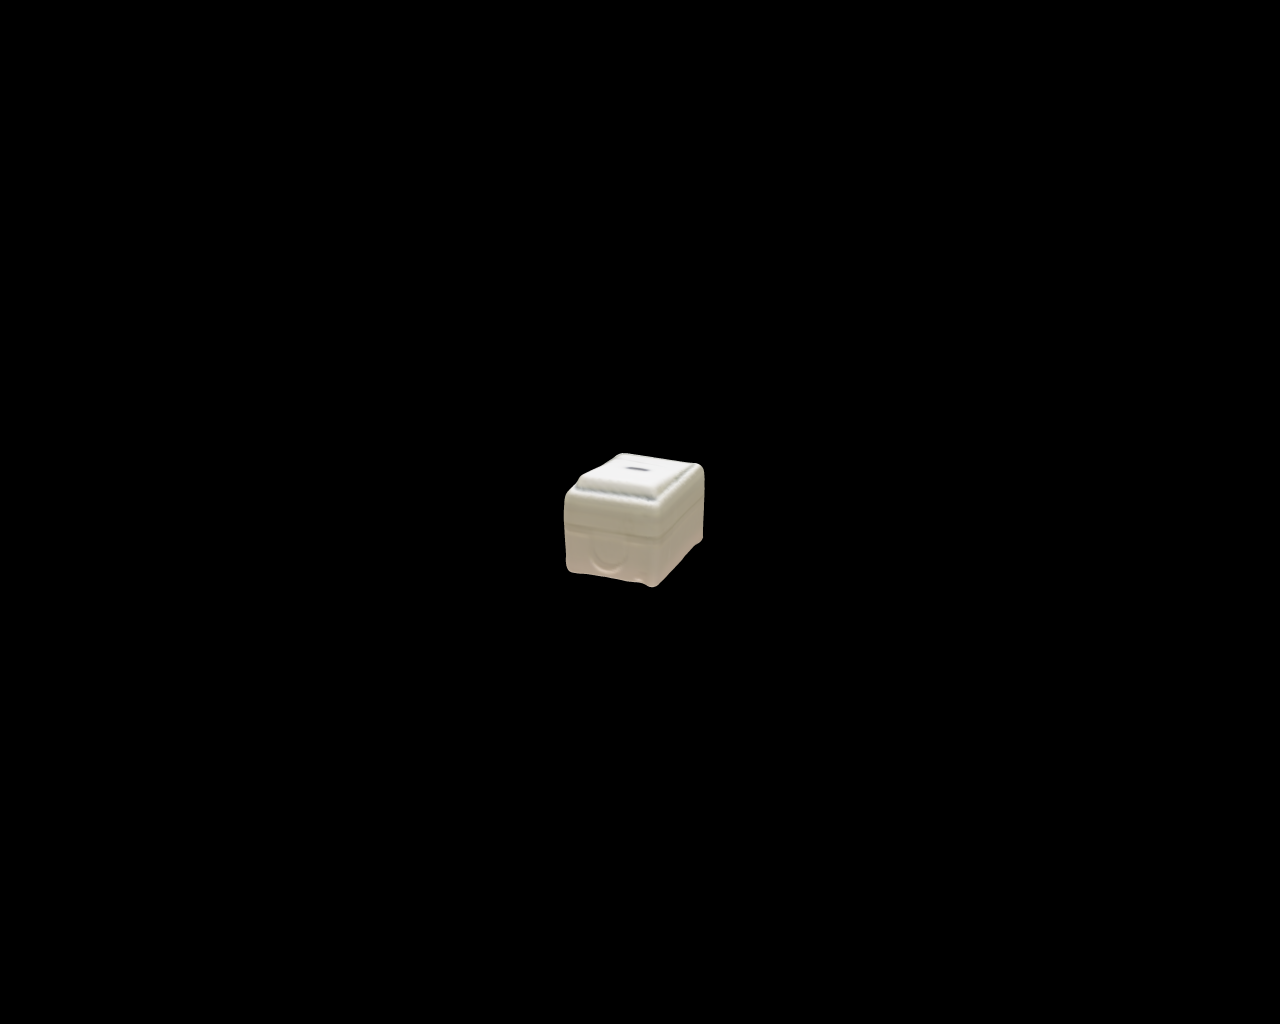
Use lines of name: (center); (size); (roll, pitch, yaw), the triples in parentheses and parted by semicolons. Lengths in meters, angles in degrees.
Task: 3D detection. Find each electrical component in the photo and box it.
electrical component: (0.001, -0.003, 0.650); (0.062, 0.061, 0.096); (10, 24, 22)
